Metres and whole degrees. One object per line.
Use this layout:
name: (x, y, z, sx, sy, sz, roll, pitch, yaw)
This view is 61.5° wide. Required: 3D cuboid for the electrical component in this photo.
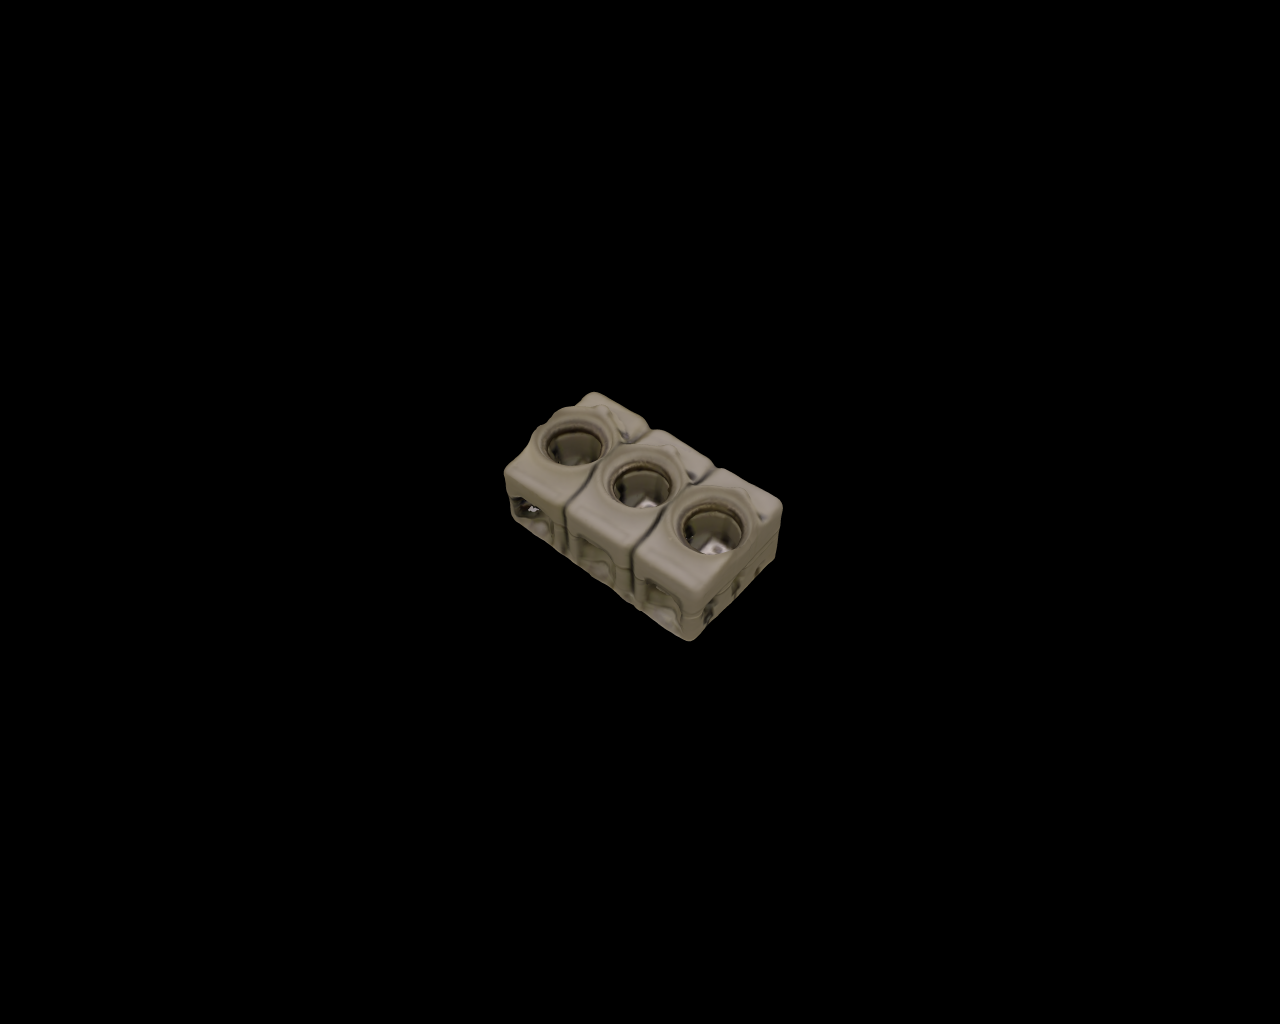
electrical component: (0.001, -0.003, 0.650, 0.150, 0.061, 0.090, 33, 58, 24)
